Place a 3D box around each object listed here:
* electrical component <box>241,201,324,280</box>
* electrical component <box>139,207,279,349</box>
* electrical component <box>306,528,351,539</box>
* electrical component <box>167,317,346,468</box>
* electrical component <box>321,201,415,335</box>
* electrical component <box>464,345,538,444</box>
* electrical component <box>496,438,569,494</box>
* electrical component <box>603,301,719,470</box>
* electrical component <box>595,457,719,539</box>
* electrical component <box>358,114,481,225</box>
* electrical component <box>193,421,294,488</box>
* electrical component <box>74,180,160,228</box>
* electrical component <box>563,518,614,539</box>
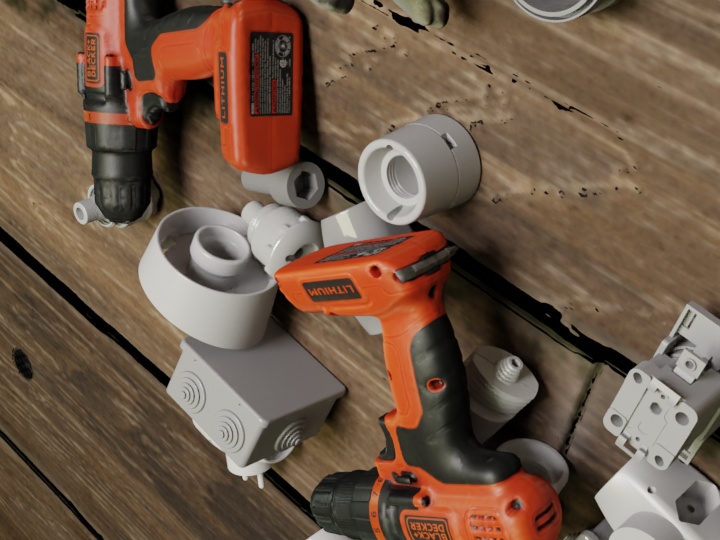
[{"bbox_3d":[-0.055,-0.024,0.718,0.062,0.048,0.048,40,134,36],"label":"electrical component"},{"bbox_3d":[-0.103,0.005,0.743,0.099,0.099,0.064,43,128,22],"label":"electrical component"},{"bbox_3d":[-0.020,0.218,0.798,0.047,0.055,0.055,54,138,16],"label":"electrical component"},{"bbox_3d":[-0.074,0.084,0.752,0.100,0.100,0.048,41,121,24],"label":"electrical component"},{"bbox_3d":[0.000,0.000,0.672,0.079,0.044,0.077,-19,96,49],"label":"electrical component"},{"bbox_3d":[0.071,0.075,0.638,0.043,0.043,0.081,51,138,14],"label":"electrical component"},{"bbox_3d":[0.097,0.135,0.642,0.045,0.045,0.055,33,131,31],"label":"electrical component"},{"bbox_3d":[0.156,0.061,0.529,0.042,0.064,0.081,40,134,27],"label":"electrical component"},{"bbox_3d":[0.155,0.140,0.557,0.077,0.079,0.043,46,137,20],"label":"electrical component"},{"bbox_3d":[0.032,-0.056,0.609,0.055,0.047,0.055,23,125,37],"label":"electrical component"},{"bbox_3d":[-0.086,0.131,0.828,0.077,0.043,0.079,16,120,40],"label":"electrical component"},{"bbox_3d":[-0.189,-0.052,0.826,0.043,0.062,0.043,22,124,37],"label":"electrical component"},{"bbox_3d":[0.150,0.192,0.612,0.099,0.048,0.099,46,136,19],"label":"electrical component"}]
